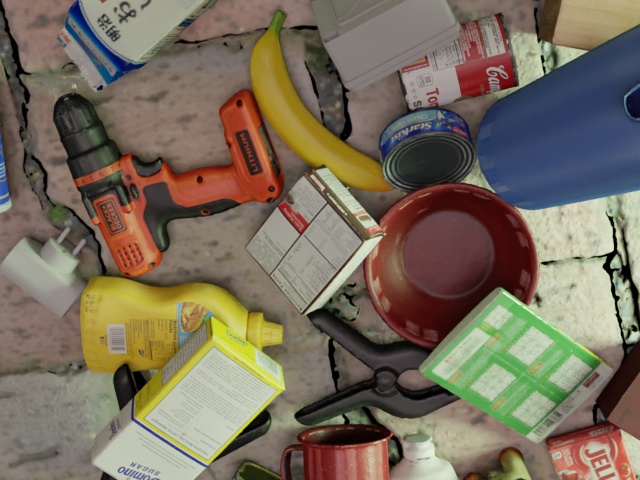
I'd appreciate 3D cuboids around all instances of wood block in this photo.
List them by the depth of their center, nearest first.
[{"bbox_3d":[0.303,-0.198,0.919,0.206,0.090,0.090,10,104,2],"label":"wood block"}]

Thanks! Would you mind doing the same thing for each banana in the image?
[{"bbox_3d":[-0.009,-0.113,0.989,0.070,0.037,0.198,-33,99,12],"label":"banana"}]

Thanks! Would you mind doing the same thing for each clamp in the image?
[{"bbox_3d":[0.058,0.124,1.042,0.171,0.039,0.120,-2,110,1],"label":"clamp"},{"bbox_3d":[-0.169,0.220,1.069,0.164,0.036,0.210,29,110,-20],"label":"clamp"}]

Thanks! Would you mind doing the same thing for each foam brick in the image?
[{"bbox_3d":[0.311,0.146,1.022,0.053,0.051,0.078,32,104,-3],"label":"foam brick"}]

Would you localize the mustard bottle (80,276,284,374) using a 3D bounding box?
[{"bbox_3d":[-0.131,0.087,1.034,0.191,0.058,0.096,3,114,3],"label":"mustard bottle"}]

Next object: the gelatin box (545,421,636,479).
[{"bbox_3d":[0.271,0.230,1.056,0.073,0.030,0.089,-18,102,8],"label":"gelatin box"}]

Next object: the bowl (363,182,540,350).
[{"bbox_3d":[0.122,0.020,1.002,0.162,0.055,0.162,1,104,4],"label":"bowl"}]

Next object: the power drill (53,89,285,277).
[{"bbox_3d":[-0.140,-0.074,0.999,0.188,0.057,0.184,-19,105,11],"label":"power drill"}]

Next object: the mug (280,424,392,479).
[{"bbox_3d":[0.015,0.228,1.039,0.117,0.093,0.081,-2,93,23],"label":"mug"}]

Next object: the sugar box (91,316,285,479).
[{"bbox_3d":[-0.125,0.164,1.004,0.093,0.048,0.176,39,107,-22],"label":"sugar box"}]

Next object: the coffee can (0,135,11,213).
[{"bbox_3d":[-0.346,-0.093,0.984,0.103,0.102,0.140,-3,103,5],"label":"coffee can"}]

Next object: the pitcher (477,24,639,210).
[{"bbox_3d":[0.248,-0.099,0.873,0.149,0.243,0.145,31,68,-20],"label":"pitcher"}]

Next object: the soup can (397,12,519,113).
[{"bbox_3d":[0.120,-0.157,0.953,0.102,0.068,0.068,-14,102,8],"label":"soup can"}]

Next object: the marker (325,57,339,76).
[{"bbox_3d":[0.060,-0.183,0.976,0.121,0.020,0.020,-27,100,10],"label":"marker"}]

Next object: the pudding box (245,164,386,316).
[{"bbox_3d":[-0.007,0.001,0.986,0.090,0.039,0.114,49,126,13],"label":"pudding box"}]

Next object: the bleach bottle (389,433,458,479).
[{"bbox_3d":[0.097,0.319,1.075,0.102,0.068,0.251,-3,101,8],"label":"bleach bottle"}]

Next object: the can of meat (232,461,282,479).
[{"bbox_3d":[-0.057,0.285,1.080,0.102,0.057,0.084,27,102,-3],"label":"can of meat"}]

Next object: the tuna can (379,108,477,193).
[{"bbox_3d":[0.097,-0.081,0.968,0.086,0.034,0.086,-5,145,-4],"label":"tuna can"}]
